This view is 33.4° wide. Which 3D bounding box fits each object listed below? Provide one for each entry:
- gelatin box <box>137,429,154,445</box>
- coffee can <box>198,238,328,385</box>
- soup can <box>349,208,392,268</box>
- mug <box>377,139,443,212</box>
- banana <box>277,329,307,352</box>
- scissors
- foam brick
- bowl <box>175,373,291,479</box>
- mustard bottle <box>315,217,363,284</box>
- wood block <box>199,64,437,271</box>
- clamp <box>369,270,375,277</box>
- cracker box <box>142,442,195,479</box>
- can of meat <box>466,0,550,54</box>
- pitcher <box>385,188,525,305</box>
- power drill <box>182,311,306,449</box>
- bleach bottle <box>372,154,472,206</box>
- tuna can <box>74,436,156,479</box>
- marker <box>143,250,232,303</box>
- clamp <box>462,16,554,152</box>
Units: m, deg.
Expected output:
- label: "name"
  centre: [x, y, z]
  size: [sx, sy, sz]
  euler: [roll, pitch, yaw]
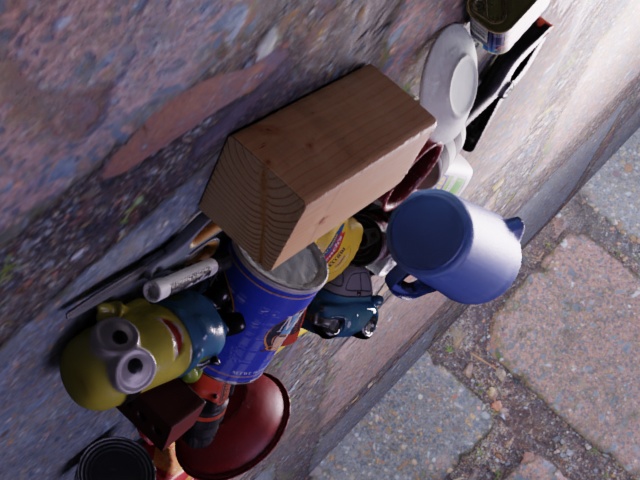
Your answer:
- label: "gelatin box"
  centre: [-0.175, 0.193, 1.247]
  size: [0.089, 0.030, 0.073]
  euler: [-43, 165, -23]
- label: "coffee can"
  centre: [-0.069, 0.060, 1.059]
  size: [0.102, 0.103, 0.140]
  euler: [-28, 156, -55]
- label: "soup can"
  centre: [0.065, -0.004, 1.367]
  size: [0.069, 0.068, 0.102]
  euler: [-53, 166, 18]
- label: "mug"
  centre: [0.066, -0.085, 1.120]
  size: [0.093, 0.081, 0.117]
  euler: [-42, 165, -23]
- label: "banana"
  centre: [-0.057, 0.131, 1.436]
  size: [0.197, 0.037, 0.070]
  euler: [-34, 169, -44]
- label: "scissors"
  centre: [-0.143, 0.029, 0.929]
  size: [0.201, 0.016, 0.096]
  euler: [-40, 164, -31]
- label: "foam brick"
  centre: [-0.168, 0.169, 1.107]
  size: [0.051, 0.078, 0.053]
  euler: [-38, 163, -41]
- label: "bowl"
  centre: [-0.119, 0.211, 1.302]
  size: [0.162, 0.162, 0.055]
  euler: [-44, 130, -16]
- label: "mustard bottle"
  centre: [-0.007, 0.002, 1.182]
  size: [0.096, 0.058, 0.191]
  euler: [-48, 166, 3]
- label: "wood block"
  centre: [0.003, -0.070, 0.952]
  size: [0.205, 0.090, 0.091]
  euler: [-35, 162, -45]
- label: "clamp"
  centre: [0.073, 0.030, 1.553]
  size: [0.171, 0.039, 0.120]
  euler: [-46, 172, -26]
- label: "cracker box"
  centre: [-0.202, 0.313, 1.411]
  size: [0.164, 0.072, 0.213]
  euler: [-54, 166, 25]
- label: "can of meat"
  centre: [0.203, -0.254, 1.135]
  size: [0.102, 0.057, 0.084]
  euler: [-48, 169, -1]
- label: "pitcher"
  centre: [0.160, 0.013, 1.353]
  size: [0.242, 0.145, 0.149]
  euler: [20, 85, -67]
- label: "power drill"
  centre: [-0.090, 0.135, 1.221]
  size: [0.187, 0.057, 0.185]
  euler: [-46, 161, -44]
- label: "bleach bottle"
  centre: [0.113, -0.071, 1.349]
  size: [0.103, 0.068, 0.250]
  euler: [-50, 164, 19]
- label: "tuna can"
  centre: [-0.225, 0.261, 1.167]
  size: [0.086, 0.086, 0.034]
  euler: [-37, 164, -38]
- label: "marker"
  centre: [-0.114, 0.030, 0.945]
  size: [0.020, 0.020, 0.120]
  euler: [-55, 165, 27]
- label: "clamp"
  centre: [0.226, -0.200, 1.391]
  size: [0.210, 0.036, 0.164]
  euler: [-56, 164, 20]
